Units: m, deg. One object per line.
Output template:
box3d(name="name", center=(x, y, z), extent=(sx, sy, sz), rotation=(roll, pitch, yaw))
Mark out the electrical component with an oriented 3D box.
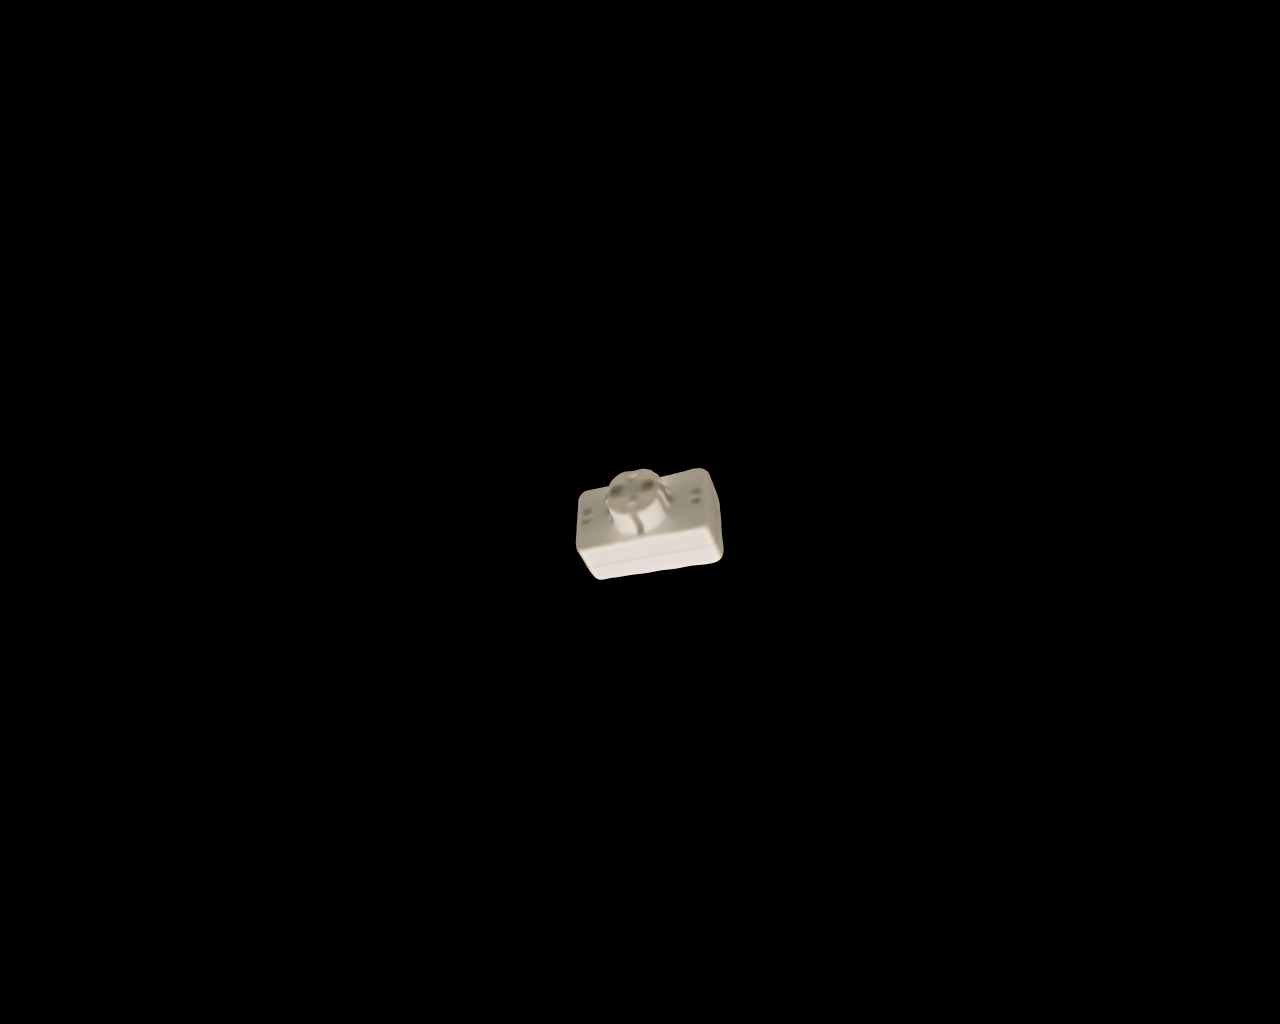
box3d(name="electrical component", center=(0.001, -0.003, 0.650), extent=(0.083, 0.047, 0.075), rotation=(-11, -39, 13))
